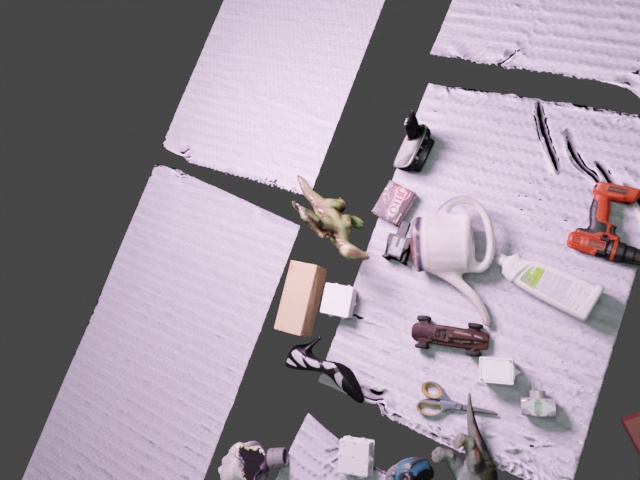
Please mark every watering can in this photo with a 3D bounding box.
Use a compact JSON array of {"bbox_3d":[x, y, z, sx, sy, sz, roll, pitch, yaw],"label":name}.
[{"bbox_3d":[0.355,0.053,1.389,0.224,0.103,0.349,-2,83,23],"label":"watering can"}]

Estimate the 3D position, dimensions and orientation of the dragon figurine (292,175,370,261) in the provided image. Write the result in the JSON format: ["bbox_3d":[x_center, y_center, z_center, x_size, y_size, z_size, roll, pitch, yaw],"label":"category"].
[{"bbox_3d":[0.005,-0.075,1.497,0.121,0.241,0.416,-49,65,11],"label":"dragon figurine"}]

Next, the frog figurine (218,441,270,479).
[{"bbox_3d":[-0.217,0.654,1.472,0.139,0.124,0.156,49,134,17],"label":"frog figurine"}]
